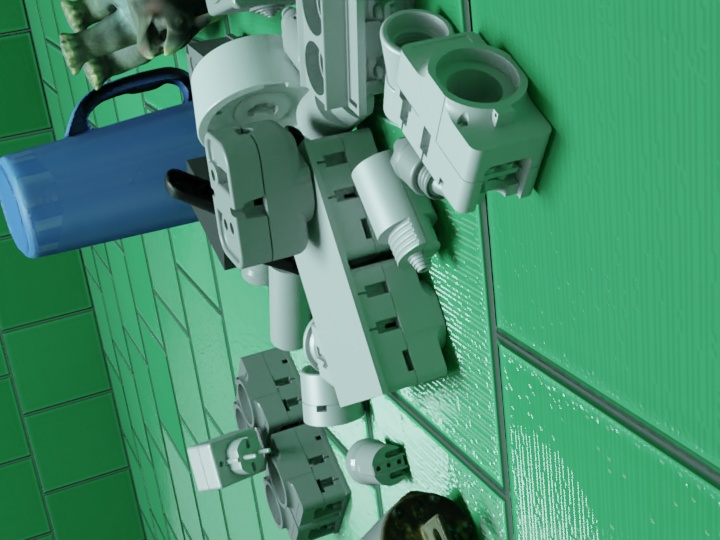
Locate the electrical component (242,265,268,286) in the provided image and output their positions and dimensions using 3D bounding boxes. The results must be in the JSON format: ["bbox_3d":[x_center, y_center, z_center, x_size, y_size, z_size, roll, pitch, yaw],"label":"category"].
[{"bbox_3d":[-0.100,-0.013,1.094,0.040,0.040,0.046,-127,34,-46],"label":"electrical component"}]

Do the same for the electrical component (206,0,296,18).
[{"bbox_3d":[-0.072,-0.232,0.771,0.048,0.100,0.099,0,105,56],"label":"electrical component"}]

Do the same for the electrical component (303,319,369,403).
[{"bbox_3d":[-0.013,0.063,0.887,0.057,0.058,0.078,24,127,62],"label":"electrical component"}]

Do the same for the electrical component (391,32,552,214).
[{"bbox_3d":[0.060,-0.086,0.591,0.055,0.050,0.089,99,149,-49],"label":"electrical component"}]

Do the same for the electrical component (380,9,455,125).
[{"bbox_3d":[0.033,-0.119,0.655,0.065,0.044,0.044,93,154,-52],"label":"electrical component"}]

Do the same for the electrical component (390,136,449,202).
[{"bbox_3d":[0.046,-0.061,0.672,0.061,0.035,0.035,51,150,44],"label":"electrical component"}]

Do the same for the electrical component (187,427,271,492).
[{"bbox_3d":[-0.124,0.191,1.097,0.077,0.066,0.047,-17,88,41],"label":"electrical component"}]

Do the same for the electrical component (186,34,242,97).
[{"bbox_3d":[-0.114,-0.167,0.992,0.113,0.057,0.078,-136,36,-55],"label":"electrical component"}]

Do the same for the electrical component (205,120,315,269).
[{"bbox_3d":[-0.070,-0.055,0.767,0.054,0.059,0.095,-138,38,-57],"label":"electrical component"}]

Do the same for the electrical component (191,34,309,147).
[{"bbox_3d":[-0.083,-0.143,0.857,0.108,0.108,0.060,116,141,-61],"label":"electrical component"}]

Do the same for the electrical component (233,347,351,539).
[{"bbox_3d":[-0.080,0.189,1.157,0.105,0.060,0.186,103,146,-53],"label":"electrical component"}]

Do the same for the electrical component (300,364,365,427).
[{"bbox_3d":[-0.026,0.109,0.963,0.055,0.055,0.047,-163,63,-67],"label":"electrical component"}]

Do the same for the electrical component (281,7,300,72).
[{"bbox_3d":[-0.039,-0.174,0.809,0.040,0.040,0.078,94,153,-42],"label":"electrical component"}]

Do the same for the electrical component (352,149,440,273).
[{"bbox_3d":[0.029,-0.036,0.722,0.043,0.043,0.081,119,133,-63],"label":"electrical component"}]

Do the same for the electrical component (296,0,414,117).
[{"bbox_3d":[-0.004,-0.171,0.682,0.078,0.063,0.121,-130,31,-50],"label":"electrical component"}]

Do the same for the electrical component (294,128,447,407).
[{"bbox_3d":[0.000,0.000,0.801,0.105,0.060,0.186,145,108,-69],"label":"electrical component"}]

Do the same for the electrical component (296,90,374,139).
[{"bbox_3d":[-0.015,-0.122,0.777,0.081,0.043,0.043,155,99,-70],"label":"electrical component"}]

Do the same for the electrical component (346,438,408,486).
[{"bbox_3d":[0.015,0.164,0.914,0.046,0.040,0.040,-11,94,64],"label":"electrical component"}]
